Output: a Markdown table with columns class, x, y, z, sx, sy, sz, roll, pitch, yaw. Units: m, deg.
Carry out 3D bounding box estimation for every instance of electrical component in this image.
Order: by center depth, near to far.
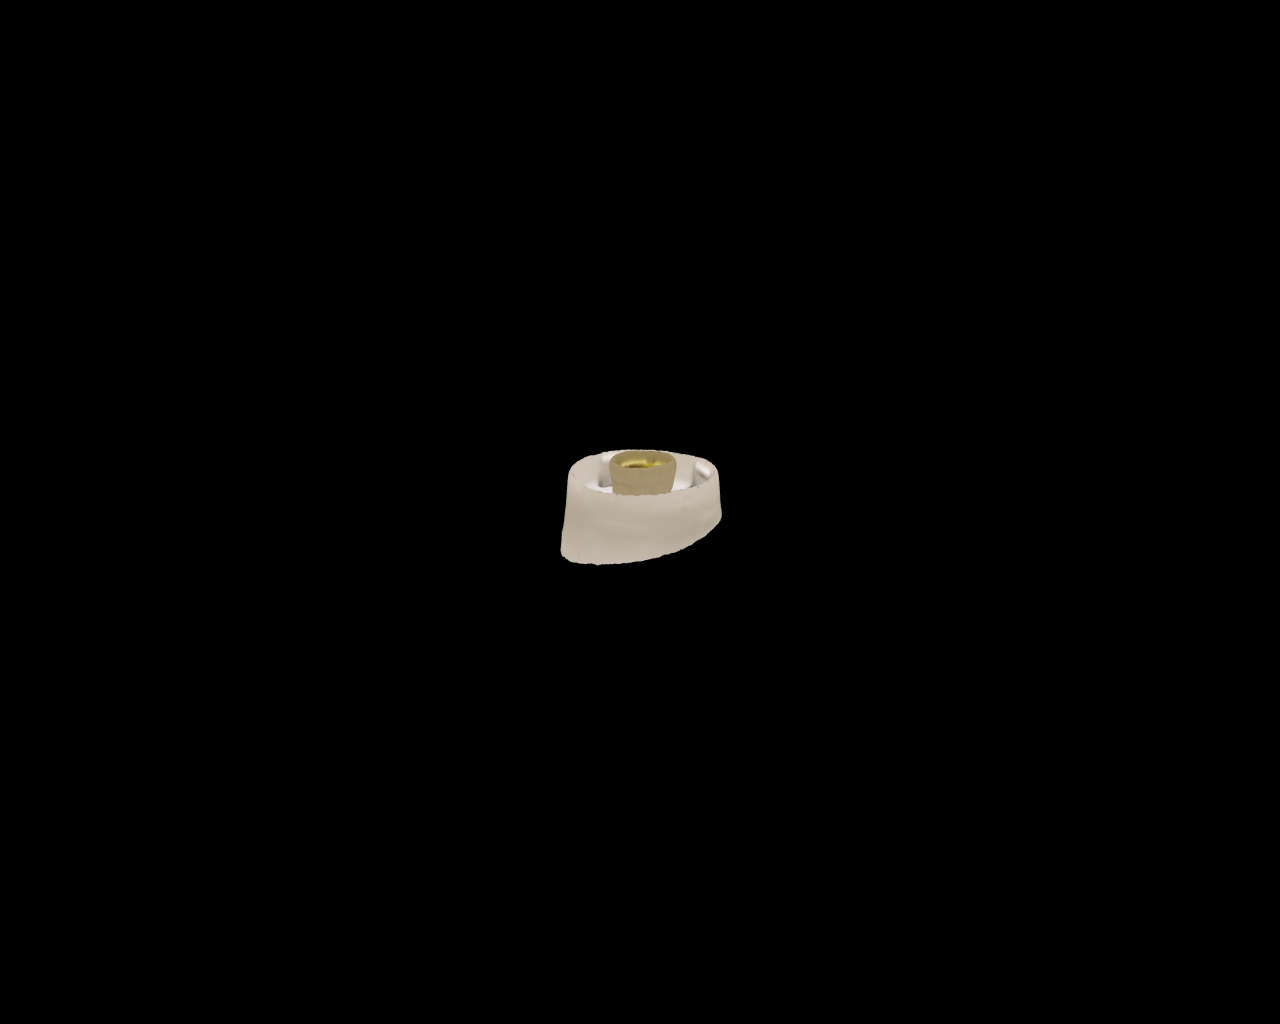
| class | x | y | z | sx | sy | sz | roll | pitch | yaw |
| --- | --- | --- | --- | --- | --- | --- | --- | --- | --- |
| electrical component | 0.001 | -0.003 | 0.650 | 0.099 | 0.064 | 0.099 | 0 | 20 | 0 |
